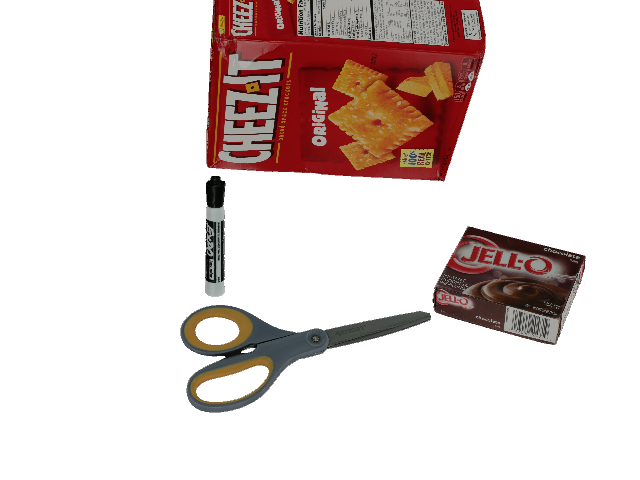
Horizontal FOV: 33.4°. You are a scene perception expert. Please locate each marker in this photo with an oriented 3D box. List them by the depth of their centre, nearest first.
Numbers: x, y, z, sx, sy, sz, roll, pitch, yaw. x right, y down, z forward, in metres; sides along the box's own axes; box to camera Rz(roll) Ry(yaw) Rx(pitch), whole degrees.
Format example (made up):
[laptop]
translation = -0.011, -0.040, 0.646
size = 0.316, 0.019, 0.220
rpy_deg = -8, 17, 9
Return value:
[marker]
translation = -0.101, -0.004, 1.025
size = 0.020, 0.121, 0.020
rpy_deg = 2, 23, -1

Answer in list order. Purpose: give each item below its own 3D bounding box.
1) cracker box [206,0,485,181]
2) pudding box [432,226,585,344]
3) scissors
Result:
[cracker box]
translation = 0.015, -0.126, 0.886
size = 0.213, 0.072, 0.164
rpy_deg = 2, -35, -6
[pudding box]
translation = 0.167, 0.038, 0.941
size = 0.114, 0.039, 0.090
rpy_deg = 16, 44, 18
[scissors]
translation = -0.021, 0.068, 0.834
size = 0.201, 0.096, 0.016
rpy_deg = -26, -28, -22
